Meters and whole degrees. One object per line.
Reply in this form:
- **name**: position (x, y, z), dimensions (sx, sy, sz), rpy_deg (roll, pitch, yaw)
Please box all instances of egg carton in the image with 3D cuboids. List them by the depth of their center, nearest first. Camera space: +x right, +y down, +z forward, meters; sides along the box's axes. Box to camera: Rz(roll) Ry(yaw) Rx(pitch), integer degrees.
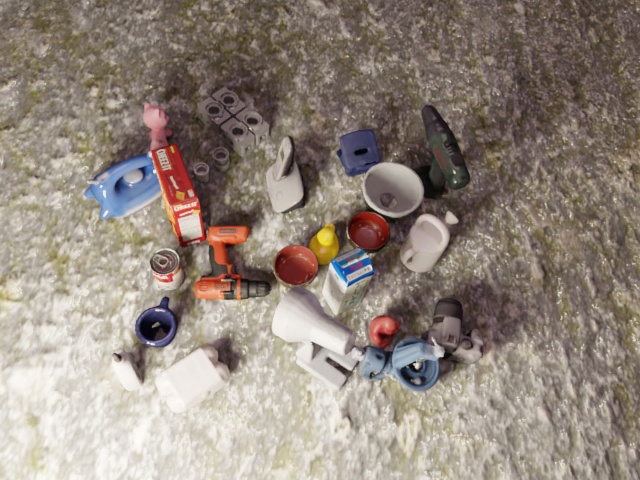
- **egg carton**: position (-0.280, 0.309, 1.273), dimensions (0.150, 0.069, 0.107), rpy_deg (-33, 71, -20)

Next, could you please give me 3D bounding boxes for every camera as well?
- **camera**: position (0.322, 0.212, 1.373), dimensions (0.143, 0.101, 0.137), rpy_deg (14, 63, 1)

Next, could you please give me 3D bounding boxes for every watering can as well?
- **watering can**: position (0.271, -0.008, 1.425), dimensions (0.101, 0.194, 0.173), rpy_deg (26, 64, 7)

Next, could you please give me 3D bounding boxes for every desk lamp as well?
- **desk lamp**: position (-0.003, 0.214, 1.271), dimensions (0.203, 0.213, 0.118), rpy_deg (32, 64, 10)

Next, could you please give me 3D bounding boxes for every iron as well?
- **iron**: position (-0.466, -0.167, 1.448), dimensions (0.259, 0.141, 0.118), rpy_deg (-35, 72, -21)

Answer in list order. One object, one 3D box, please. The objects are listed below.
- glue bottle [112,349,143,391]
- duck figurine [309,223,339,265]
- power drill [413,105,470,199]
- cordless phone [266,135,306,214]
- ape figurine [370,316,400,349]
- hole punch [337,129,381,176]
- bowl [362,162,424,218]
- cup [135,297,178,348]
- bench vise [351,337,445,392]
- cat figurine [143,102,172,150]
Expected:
- **glue bottle**: position (-0.418, 0.267, 1.219), dimensions (0.037, 0.173, 0.078), rpy_deg (-20, 67, -15)
- **duck figurine**: position (0.013, 0.005, 1.449), dimensions (0.077, 0.086, 0.104), rpy_deg (18, 63, 3)
- **power drill**: position (0.310, -0.214, 1.525), dimensions (0.076, 0.208, 0.229), rpy_deg (-20, 67, -15)
- **cordless phone**: position (-0.084, -0.167, 1.468), dimensions (0.094, 0.185, 0.147), rpy_deg (-12, 65, -12)
- **ape figurine**: position (0.156, 0.209, 1.361), dimensions (0.078, 0.092, 0.076), rpy_deg (-16, 66, -14)
- **hole punch**: position (0.111, -0.242, 1.581), dimensions (0.109, 0.091, 0.101), rpy_deg (-16, 66, -14)
- **bowl**: position (0.191, -0.123, 1.540), dimensions (0.167, 0.075, 0.167), rpy_deg (3, 63, -5)
- **cup**: position (-0.363, 0.196, 1.305), dimensions (0.091, 0.095, 0.118), rpy_deg (11, 63, -1)
- **bench vise**: position (0.180, 0.273, 1.260), dimensions (0.207, 0.220, 0.121), rpy_deg (-5, 64, -9)
- **cat figurine**: position (-0.436, -0.302, 1.533), dimensions (0.067, 0.118, 0.127), rpy_deg (-7, 64, -10)
